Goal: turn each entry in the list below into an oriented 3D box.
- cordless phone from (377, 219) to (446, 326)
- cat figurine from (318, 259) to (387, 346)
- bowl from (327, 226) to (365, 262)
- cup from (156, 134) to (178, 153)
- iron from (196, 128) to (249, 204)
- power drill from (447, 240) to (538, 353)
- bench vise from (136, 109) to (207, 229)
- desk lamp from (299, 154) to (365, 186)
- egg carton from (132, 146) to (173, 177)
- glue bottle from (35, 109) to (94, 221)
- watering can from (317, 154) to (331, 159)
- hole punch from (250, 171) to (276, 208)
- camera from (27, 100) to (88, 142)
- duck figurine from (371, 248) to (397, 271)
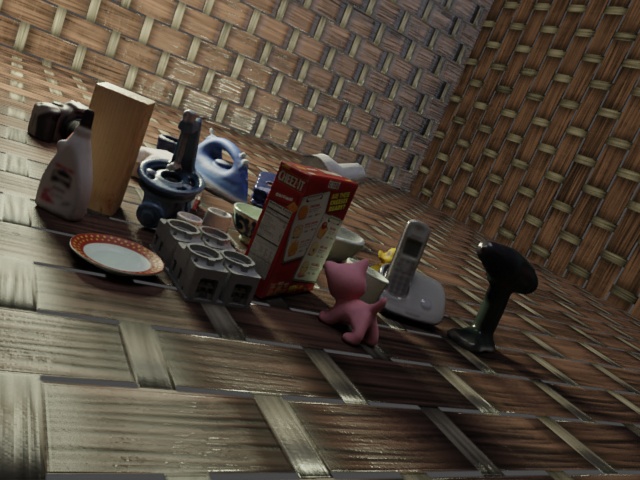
[{"bbox_3d":[0.190,0.063,1.097,0.148,0.185,0.094,19,13,-18],"label":"cordless phone"},{"bbox_3d":[0.053,0.088,0.907,0.067,0.118,0.127,9,18,-47],"label":"cat figurine"},{"bbox_3d":[0.012,0.005,1.289,0.167,0.075,0.167,22,12,-5],"label":"bowl"},{"bbox_3d":[-0.371,-0.206,1.456,0.117,0.095,0.092,32,15,36],"label":"cup"},{"bbox_3d":[-0.251,-0.198,1.527,0.257,0.141,0.119,32,15,37],"label":"iron"},{"bbox_3d":[0.330,0.109,1.097,0.230,0.208,0.075,10,18,-46],"label":"power drill"},{"bbox_3d":[-0.269,-0.141,1.065,0.122,0.220,0.207,18,13,-19],"label":"bench vise"},{"bbox_3d":[0.023,-0.103,1.440,0.117,0.213,0.204,32,15,37],"label":"desk lamp"},{"bbox_3d":[-0.378,-0.171,1.354,0.107,0.069,0.151,28,13,23],"label":"egg carton"},{"bbox_3d":[-0.382,-0.121,0.888,0.078,0.173,0.037,24,12,5],"label":"glue bottle"},{"bbox_3d":[-0.021,-0.144,1.583,0.100,0.194,0.173,25,12,12],"label":"watering can"},{"bbox_3d":[-0.129,-0.130,1.575,0.109,0.091,0.101,21,12,-10],"label":"hole punch"},{"bbox_3d":[-0.575,-0.266,1.333,0.136,0.101,0.144,31,15,33],"label":"camera"},{"bbox_3d":[0.166,0.063,1.290,0.104,0.086,0.078,26,13,14],"label":"duck figurine"}]
